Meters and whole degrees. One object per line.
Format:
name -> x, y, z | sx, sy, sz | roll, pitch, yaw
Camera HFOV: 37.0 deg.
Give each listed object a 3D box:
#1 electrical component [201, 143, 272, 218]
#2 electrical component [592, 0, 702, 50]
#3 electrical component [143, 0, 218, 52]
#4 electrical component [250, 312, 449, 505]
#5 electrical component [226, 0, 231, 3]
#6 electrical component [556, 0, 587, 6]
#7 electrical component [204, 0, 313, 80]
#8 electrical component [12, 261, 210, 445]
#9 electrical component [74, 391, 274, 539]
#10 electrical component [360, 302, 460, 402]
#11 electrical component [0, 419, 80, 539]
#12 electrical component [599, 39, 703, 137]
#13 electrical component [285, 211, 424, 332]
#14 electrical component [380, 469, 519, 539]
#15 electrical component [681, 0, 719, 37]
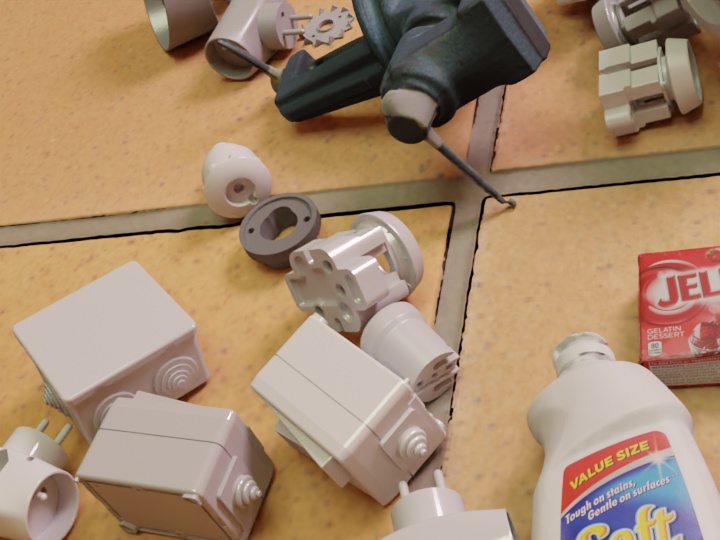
electrical component -> -0.091, -0.069, 0.759 | 0.048, 0.048, 0.062 | -28, 37, -2
electrical component -> 0.188, -0.168, 0.714 | 0.055, 0.066, 0.048 | -23, 67, 31
electrical component -> -0.158, -0.240, 0.911 | 0.064, 0.099, 0.099 | -20, 44, -2
electrical component -> -0.004, 0.079, 0.568 | 0.061, 0.061, 0.096 | -48, 48, -11
electrical component -> -0.091, -0.262, 0.933 | 0.066, 0.047, 0.076 | -34, 45, -8
electrical component -> 0.162, -0.210, 0.743 | 0.083, 0.047, 0.076 | 1, 31, 48
electrical component -> -0.076, -0.195, 0.866 | 0.079, 0.044, 0.077 | 2, 51, 26
electrical component -> -0.151, 0.051, 0.662 | 0.100, 0.048, 0.100 | -31, 43, -21
electrical component -> -0.092, 0.107, 0.584 | 0.096, 0.061, 0.061 | 2, 51, 26
electrical component -> 0.029, 0.046, 0.602 | 0.040, 0.040, 0.046 | -38, 51, -12
electrical component -> -0.200, 0.120, 0.635 | 0.077, 0.043, 0.079 | 5, 44, 27
electrical component -> 0.183, -0.118, 0.679 | 0.055, 0.048, 0.066 | -12, 46, 25
electrical component -> 0.000, 0.000, 0.638 | 0.057, 0.058, 0.078 | -31, 14, -31
electrical component -> 0.036, 0.132, 0.517 | 0.077, 0.043, 0.079 | -19, 45, 7
electrical component -> 0.221, -0.197, 0.621 | 0.060, 0.108, 0.108 | -22, 45, 0
